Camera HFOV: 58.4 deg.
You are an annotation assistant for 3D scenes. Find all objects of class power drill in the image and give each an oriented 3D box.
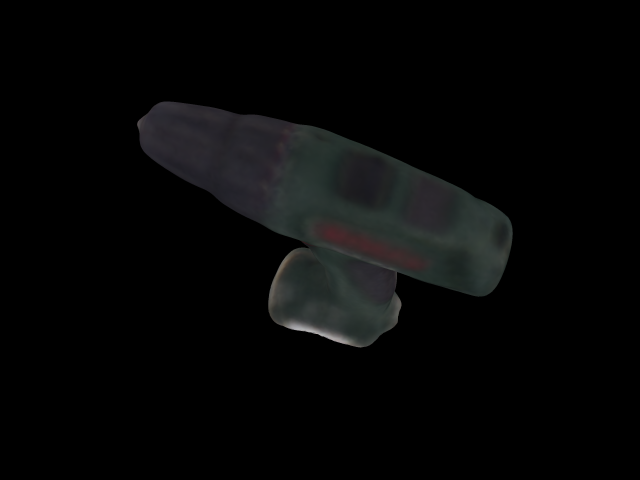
[{"bbox_3d":[0.004,0.001,0.400,0.229,0.208,0.076,13,64,7],"label":"power drill"}]
